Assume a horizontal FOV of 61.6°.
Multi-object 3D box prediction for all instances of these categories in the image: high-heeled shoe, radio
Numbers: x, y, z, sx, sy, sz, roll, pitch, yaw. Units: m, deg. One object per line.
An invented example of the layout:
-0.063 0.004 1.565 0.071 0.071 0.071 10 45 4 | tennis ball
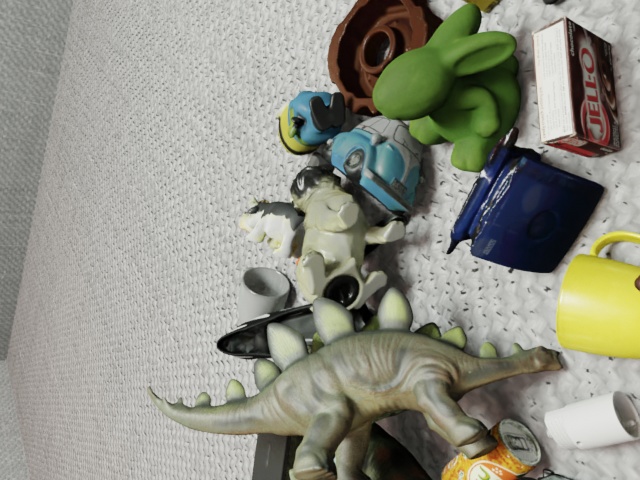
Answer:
-0.041 0.135 0.790 0.249 0.145 0.086 -24 70 49 | high-heeled shoe
-0.020 0.289 0.766 0.073 0.131 0.229 16 99 49 | radio

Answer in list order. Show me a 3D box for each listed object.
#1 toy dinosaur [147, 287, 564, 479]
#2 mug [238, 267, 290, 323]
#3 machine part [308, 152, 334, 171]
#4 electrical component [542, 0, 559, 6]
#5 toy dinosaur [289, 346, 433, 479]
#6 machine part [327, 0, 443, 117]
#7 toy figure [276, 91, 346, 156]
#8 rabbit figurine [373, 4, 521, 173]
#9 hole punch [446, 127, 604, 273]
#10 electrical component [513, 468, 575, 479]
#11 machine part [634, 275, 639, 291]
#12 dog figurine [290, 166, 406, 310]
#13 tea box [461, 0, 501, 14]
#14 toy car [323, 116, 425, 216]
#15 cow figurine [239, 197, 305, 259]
0.019 0.165 0.587 0.472 0.104 0.199 -15 48 6 | toy dinosaur
-0.110 0.105 0.927 0.110 0.081 0.107 41 127 38 | mug
0.009 -0.071 0.829 0.084 0.039 0.139 -54 48 26 | machine part
0.263 -0.291 0.530 0.102 0.045 0.078 -8 80 50 | electrical component
0.077 0.306 0.608 0.192 0.131 0.405 -33 54 -3 | toy dinosaur
0.088 -0.254 0.731 0.179 0.056 0.179 -4 85 49 | machine part
-0.018 -0.172 0.799 0.180 0.082 0.089 -159 81 -69 | toy figure
0.140 -0.157 0.571 0.159 0.170 0.121 -56 49 32 | rabbit figurine
0.204 -0.028 0.537 0.092 0.116 0.142 43 120 34 | hole punch
0.214 0.254 0.498 0.075 0.119 0.047 -5 84 48 | electrical component
0.313 -0.018 0.330 0.087 0.201 0.201 55 128 40 | machine part
0.002 -0.002 0.722 0.172 0.121 0.191 -56 32 3 | dog figurine
0.178 -0.364 0.620 0.098 0.068 0.170 -41 59 40 | tea box
0.081 -0.109 0.707 0.103 0.109 0.162 -49 32 6 | toy car
-0.077 -0.034 0.903 0.168 0.068 0.098 27 103 44 | cow figurine
